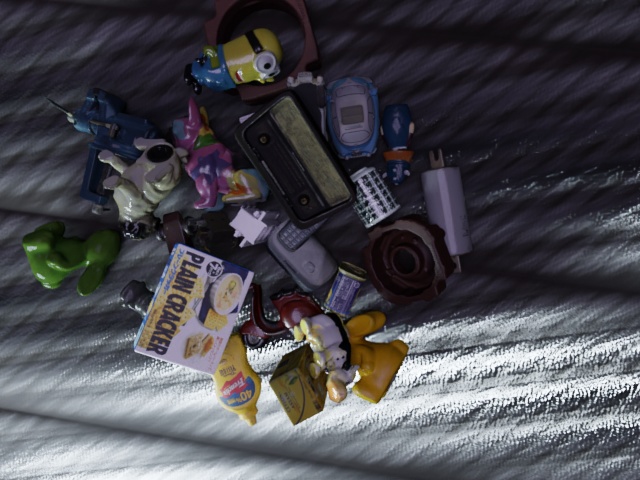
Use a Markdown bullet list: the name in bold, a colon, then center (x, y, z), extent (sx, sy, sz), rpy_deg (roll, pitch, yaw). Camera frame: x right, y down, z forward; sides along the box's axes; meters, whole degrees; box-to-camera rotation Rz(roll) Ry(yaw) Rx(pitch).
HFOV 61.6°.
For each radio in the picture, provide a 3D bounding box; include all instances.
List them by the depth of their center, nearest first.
- **radio**: center (-0.043, -0.141, 0.969), extent (0.131, 0.073, 0.229), rpy_deg (-30, 103, 13)

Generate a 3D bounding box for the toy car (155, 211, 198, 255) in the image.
- **toy car**: center (-0.277, 0.041, 1.110), extent (0.089, 0.053, 0.202), rpy_deg (-13, 92, 27)

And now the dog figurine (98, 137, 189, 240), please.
- **dog figurine**: center (-0.323, -0.090, 1.043), extent (0.172, 0.190, 0.121), rpy_deg (-9, 53, -3)

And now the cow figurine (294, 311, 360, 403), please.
- **cow figurine**: center (0.026, 0.214, 0.999), extent (0.098, 0.068, 0.167), rpy_deg (-12, 61, -30)

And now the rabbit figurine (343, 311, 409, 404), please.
- **rabbit figurine**: center (0.077, 0.217, 1.061), extent (0.173, 0.122, 0.162), rpy_deg (25, 100, 22)

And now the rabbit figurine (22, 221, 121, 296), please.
- **rabbit figurine**: center (-0.496, 0.035, 1.105), extent (0.170, 0.121, 0.159), rpy_deg (-11, 97, -8)

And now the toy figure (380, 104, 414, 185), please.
- **toy figure**: center (0.153, -0.185, 1.045), extent (0.058, 0.064, 0.154), rpy_deg (-8, 100, -31)

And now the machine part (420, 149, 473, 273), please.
- **machine part**: center (0.244, -0.055, 1.036), extent (0.079, 0.079, 0.243), rpy_deg (-9, 92, 7)

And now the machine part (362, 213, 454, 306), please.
- **machine part**: center (0.168, 0.038, 1.029), extent (0.180, 0.056, 0.179), rpy_deg (11, 110, 33)

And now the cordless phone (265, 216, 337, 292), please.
- **cordless phone**: center (-0.002, -0.003, 1.066), extent (0.184, 0.089, 0.146), rpy_deg (-44, 89, 3)

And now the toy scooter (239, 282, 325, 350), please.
- **toy scooter**: center (-0.087, 0.139, 1.090), extent (0.184, 0.075, 0.135), rpy_deg (-17, 91, 11)

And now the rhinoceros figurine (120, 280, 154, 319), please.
- **rhinoceros figurine**: center (-0.321, 0.153, 1.101), extent (0.190, 0.112, 0.073), rpy_deg (40, 78, -11)

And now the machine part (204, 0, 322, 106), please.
- **machine part**: center (-0.108, -0.376, 1.043), extent (0.201, 0.087, 0.201), rpy_deg (-16, 91, 7)

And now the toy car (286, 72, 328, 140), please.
- **toy car**: center (-0.023, -0.221, 1.025), extent (0.074, 0.056, 0.201), rpy_deg (0, 125, 5)

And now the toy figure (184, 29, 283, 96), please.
- **toy figure**: center (-0.155, -0.322, 0.970), extent (0.180, 0.082, 0.089), rpy_deg (-12, 96, 9)

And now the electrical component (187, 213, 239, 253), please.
- **electrical component**: center (-0.209, -0.016, 1.083), extent (0.078, 0.102, 0.045), rpy_deg (44, 128, 34)

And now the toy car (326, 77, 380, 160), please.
- **toy car**: center (0.060, -0.238, 1.029), extent (0.109, 0.103, 0.161), rpy_deg (-5, 92, 7)

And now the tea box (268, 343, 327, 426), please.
- **tea box**: center (-0.036, 0.274, 1.046), extent (0.068, 0.169, 0.098), rpy_deg (-29, 90, 6)

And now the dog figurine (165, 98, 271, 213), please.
- **dog figurine**: center (-0.202, -0.170, 1.061), extent (0.192, 0.108, 0.219), rpy_deg (-11, 91, 8)

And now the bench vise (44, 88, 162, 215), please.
- **bench vise**: center (-0.436, -0.175, 1.079), extent (0.224, 0.129, 0.240), rpy_deg (17, 92, 7)
